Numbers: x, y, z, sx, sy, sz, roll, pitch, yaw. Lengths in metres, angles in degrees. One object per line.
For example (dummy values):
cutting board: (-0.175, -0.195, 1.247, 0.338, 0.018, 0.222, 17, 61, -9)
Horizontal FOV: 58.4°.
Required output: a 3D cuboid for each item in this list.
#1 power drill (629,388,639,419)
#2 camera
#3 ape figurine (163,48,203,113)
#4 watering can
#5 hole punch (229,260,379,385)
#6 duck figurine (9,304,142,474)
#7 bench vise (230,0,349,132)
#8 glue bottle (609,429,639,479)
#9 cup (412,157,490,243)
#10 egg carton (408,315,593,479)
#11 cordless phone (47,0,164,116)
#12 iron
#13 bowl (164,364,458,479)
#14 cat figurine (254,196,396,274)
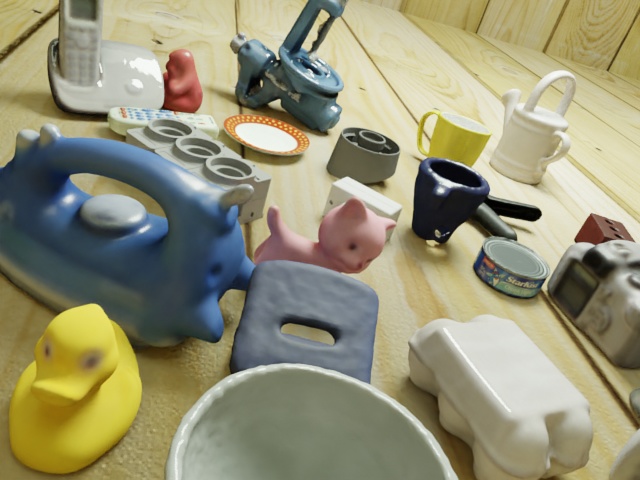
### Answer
power drill: (0.372, 0.094, 0.498, 0.230, 0.208, 0.075, 10, 31, -14)
camera: (0.362, 0.061, 0.654, 0.137, 0.101, 0.143, 5, 32, -22)
ape figurine: (-0.207, -0.236, 0.843, 0.076, 0.092, 0.078, 14, 30, -8)
watering can: (0.382, -0.211, 1.021, 0.101, 0.194, 0.172, -16, 44, -45)
hole punch: (-0.010, 0.080, 0.429, 0.109, 0.091, 0.101, 14, 30, -8)
duck figurine: (-0.150, 0.078, 0.360, 0.077, 0.086, 0.104, 16, 30, -4)
bench vise: (-0.044, -0.300, 0.909, 0.207, 0.220, 0.121, 15, 30, -5)
glue bottle: (0.287, 0.138, 0.413, 0.078, 0.173, 0.037, 34, 34, 26)
cup: (0.148, -0.039, 0.709, 0.091, 0.095, 0.118, 27, 31, 15)
egg carton: (0.141, 0.124, 0.461, 0.107, 0.069, 0.150, 0, 35, -29)
cordless phone: (-0.274, -0.258, 0.748, 0.148, 0.185, 0.094, -8, 39, -38)
iron: (-0.172, -0.022, 0.458, 0.258, 0.141, 0.119, 21, 30, 6)
bowl: (-0.007, 0.154, 0.324, 0.167, 0.075, 0.167, 14, 30, -8)
cat figurine: (0.005, 0.002, 0.539, 0.128, 0.118, 0.067, 14, 30, -8)
